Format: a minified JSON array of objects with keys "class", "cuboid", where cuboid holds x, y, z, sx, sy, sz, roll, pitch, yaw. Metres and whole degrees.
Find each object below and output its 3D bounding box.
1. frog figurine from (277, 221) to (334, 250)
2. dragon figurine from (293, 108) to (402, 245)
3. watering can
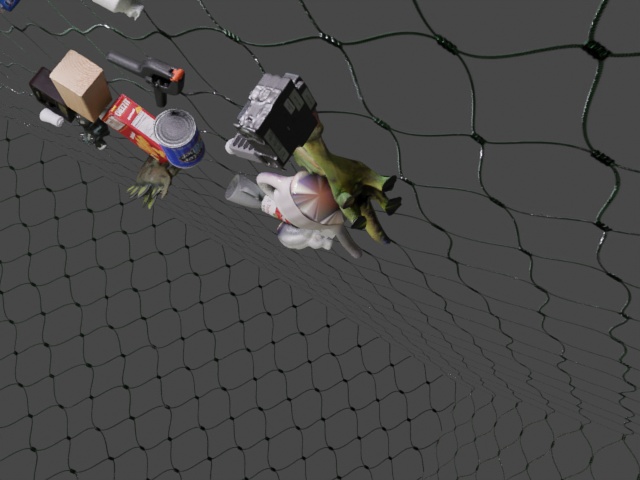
[{"class":"frog figurine","cuboid":[-0.044,-0.010,1.528,0.160,0.125,0.135,41,147,2]},{"class":"dragon figurine","cuboid":[0.032,-0.125,1.030,0.246,0.123,0.403,43,172,24]},{"class":"watering can","cuboid":[0.004,-0.062,1.236,0.345,0.105,0.223,34,165,-15]}]
